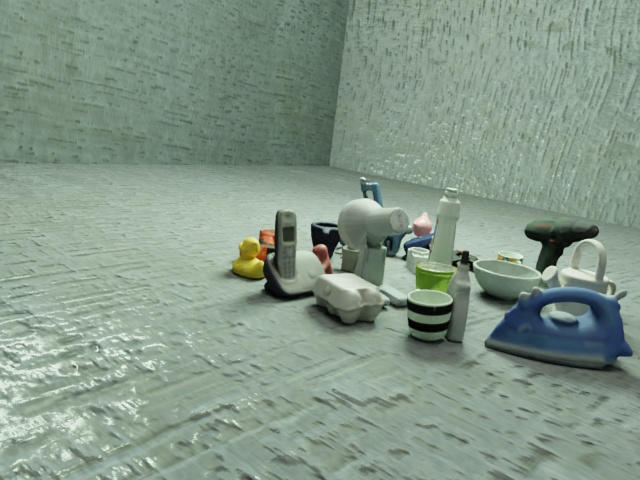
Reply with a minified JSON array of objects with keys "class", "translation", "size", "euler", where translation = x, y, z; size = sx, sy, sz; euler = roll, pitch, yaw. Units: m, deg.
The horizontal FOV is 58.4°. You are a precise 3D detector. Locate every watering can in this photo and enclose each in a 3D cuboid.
[{"class":"watering can","translation":[0.571,0.094,1.253],"size":[0.173,0.194,0.100],"euler":[-2,16,-35]}]

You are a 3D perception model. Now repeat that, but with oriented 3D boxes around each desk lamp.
[{"class":"desk lamp","translation":[0.127,0.020,1.294],"size":[0.118,0.213,0.202],"euler":[-1,15,-30]}]

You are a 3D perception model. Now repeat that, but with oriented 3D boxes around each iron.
[{"class":"iron","translation":[0.446,0.148,1.071],"size":[0.258,0.141,0.118],"euler":[7,13,-2]}]

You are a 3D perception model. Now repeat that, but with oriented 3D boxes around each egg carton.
[{"class":"egg carton","translation":[0.053,0.115,1.164],"size":[0.107,0.069,0.149],"euler":[-1,15,-32]}]

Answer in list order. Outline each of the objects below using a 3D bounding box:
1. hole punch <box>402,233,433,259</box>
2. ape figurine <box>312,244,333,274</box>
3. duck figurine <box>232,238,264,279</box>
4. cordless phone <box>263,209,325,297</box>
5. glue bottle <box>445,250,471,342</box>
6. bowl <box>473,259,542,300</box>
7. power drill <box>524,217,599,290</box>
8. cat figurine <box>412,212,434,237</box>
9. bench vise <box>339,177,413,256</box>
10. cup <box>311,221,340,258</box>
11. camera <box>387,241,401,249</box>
[{"class":"hole punch","translation":[0.300,0.014,1.689],"size":[0.100,0.091,0.109],"euler":[12,14,20]},{"class":"ape figurine","translation":[-0.004,0.055,1.345],"size":[0.076,0.092,0.077],"euler":[3,13,-16]},{"class":"duck figurine","translation":[-0.161,0.039,1.343],"size":[0.078,0.086,0.104],"euler":[-4,17,-39]},{"class":"cordless phone","translation":[-0.049,0.024,1.243],"size":[0.093,0.185,0.148],"euler":[18,17,39]},{"class":"glue bottle","translation":[0.266,0.103,1.099],"size":[0.037,0.173,0.078],"euler":[6,13,-4]},{"class":"bowl","translation":[0.456,0.104,1.416],"size":[0.167,0.075,0.167],"euler":[7,13,-1]},{"class":"power drill","translation":[0.615,0.038,1.491],"size":[0.076,0.208,0.229],"euler":[2,14,-21]},{"class":"cat figurine","translation":[0.346,-0.028,1.837],"size":[0.128,0.118,0.067],"euler":[3,13,-16]},{"class":"bench vise","translation":[0.169,-0.071,1.700],"size":[0.208,0.220,0.121],"euler":[3,13,-17]},{"class":"cup","translation":[0.014,0.006,1.562],"size":[0.091,0.095,0.118],"euler":[7,13,1]},{"class":"camera","translation":[0.191,-0.037,1.830],"size":[0.137,0.101,0.143],"euler":[6,13,-3]}]
